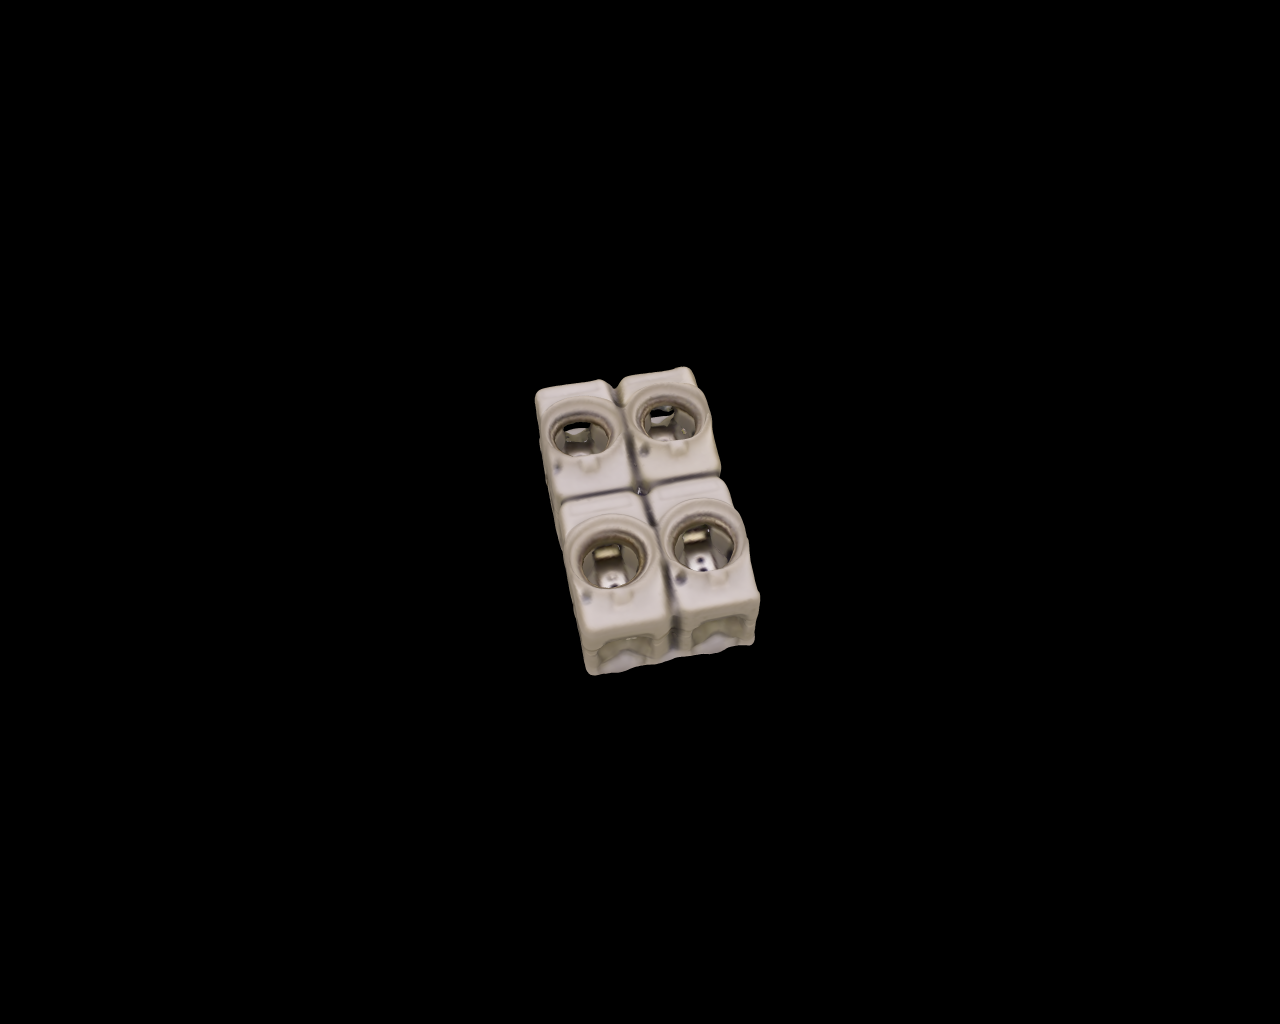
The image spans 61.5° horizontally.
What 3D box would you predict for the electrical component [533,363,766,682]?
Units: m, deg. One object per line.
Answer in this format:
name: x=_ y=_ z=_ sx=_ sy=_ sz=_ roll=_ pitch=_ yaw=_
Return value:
electrical component: x=0.001 y=-0.003 z=0.650 sx=0.105 sy=0.186 sz=0.060 roll=-9 pitch=-36 yaw=-7
